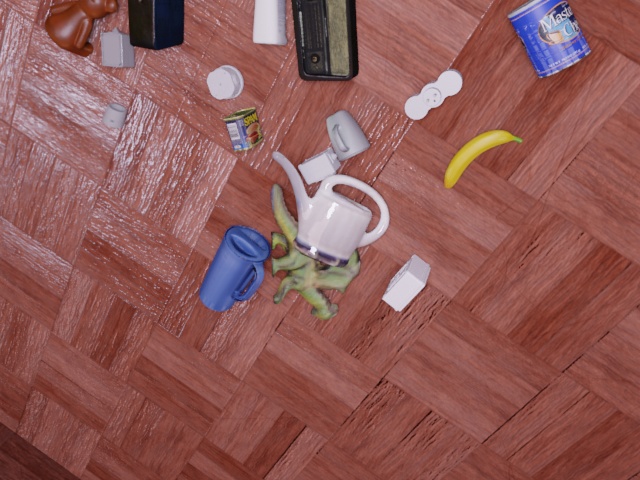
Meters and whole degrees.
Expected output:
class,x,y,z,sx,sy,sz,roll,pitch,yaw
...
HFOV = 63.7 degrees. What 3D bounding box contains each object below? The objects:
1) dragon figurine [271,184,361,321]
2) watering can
class,x,y,z,sx,sy,sz,roll,pitch,yaw
dragon figurine,-0.013,0.050,1.366,0.243,0.124,0.402,2,116,-1
watering can,0.004,-0.062,1.237,0.346,0.105,0.223,22,100,-21
